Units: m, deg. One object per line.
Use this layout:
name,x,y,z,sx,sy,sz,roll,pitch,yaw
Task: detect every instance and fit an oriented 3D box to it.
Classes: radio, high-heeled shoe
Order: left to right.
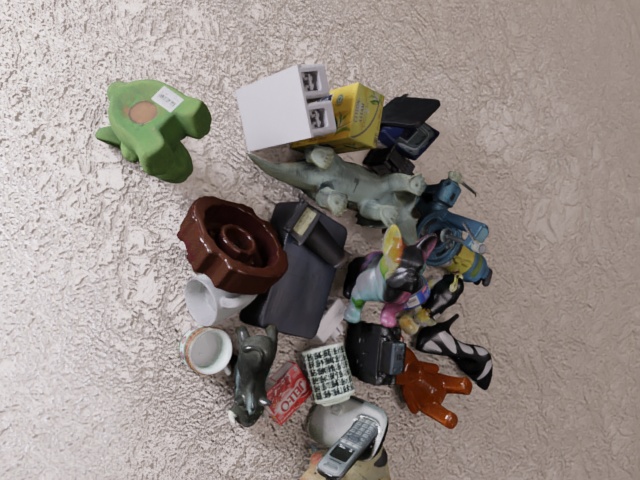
radio,-0.043,0.056,0.964,0.131,0.073,0.229,25,77,-35
high-heeled shoe,0.310,0.283,1.232,0.145,0.086,0.248,-37,107,-28

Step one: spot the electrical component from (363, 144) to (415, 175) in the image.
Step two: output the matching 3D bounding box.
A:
electrical component,0.154,-0.141,1.107,0.119,0.075,0.048,45,65,-32

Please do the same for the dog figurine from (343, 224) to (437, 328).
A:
dog figurine,0.125,0.047,0.966,0.108,0.219,0.192,15,39,-10

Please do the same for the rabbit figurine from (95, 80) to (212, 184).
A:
rabbit figurine,-0.243,-0.139,0.772,0.159,0.170,0.121,26,68,8

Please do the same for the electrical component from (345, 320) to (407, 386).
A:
electrical component,0.107,0.218,1.041,0.058,0.134,0.114,7,85,-37

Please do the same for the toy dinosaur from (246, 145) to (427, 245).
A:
toy dinosaur,0.043,-0.097,0.983,0.405,0.192,0.131,22,86,-20

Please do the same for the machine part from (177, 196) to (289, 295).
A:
machine part,-0.135,0.009,0.846,0.179,0.056,0.179,30,30,-19

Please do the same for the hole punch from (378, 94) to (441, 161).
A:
hole punch,0.179,-0.232,1.103,0.142,0.116,0.092,-47,140,-29

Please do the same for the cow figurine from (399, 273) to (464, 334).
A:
cow figurine,0.246,0.138,1.159,0.068,0.098,0.167,48,60,2

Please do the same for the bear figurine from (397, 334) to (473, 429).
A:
bear figurine,0.213,0.290,1.129,0.195,0.132,0.120,51,62,-33

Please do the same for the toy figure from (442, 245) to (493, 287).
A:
toy figure,0.322,0.042,1.234,0.180,0.082,0.089,28,56,-26

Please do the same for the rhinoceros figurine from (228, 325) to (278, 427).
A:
rhinoceros figurine,-0.108,0.225,0.882,0.073,0.112,0.190,2,125,-19

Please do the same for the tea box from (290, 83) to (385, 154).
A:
tea box,0.027,-0.206,0.948,0.068,0.170,0.098,13,82,-37

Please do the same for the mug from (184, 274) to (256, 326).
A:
mug,-0.146,0.083,0.870,0.107,0.110,0.080,-23,103,-47

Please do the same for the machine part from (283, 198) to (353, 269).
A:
machine part,-0.002,-0.003,0.925,0.138,0.039,0.084,42,58,-27

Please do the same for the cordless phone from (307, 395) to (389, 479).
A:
cordless phone,0.026,0.356,0.958,0.184,0.147,0.088,-22,120,-55

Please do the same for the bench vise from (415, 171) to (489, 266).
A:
bench vise,0.267,-0.032,1.101,0.128,0.241,0.223,40,86,-27

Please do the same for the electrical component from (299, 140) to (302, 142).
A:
electrical component,-0.043,-0.220,0.944,0.021,0.063,0.094,0,48,-24

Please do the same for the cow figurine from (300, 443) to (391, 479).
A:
cow figurine,0.048,0.439,1.034,0.195,0.086,0.127,-11,104,-34
